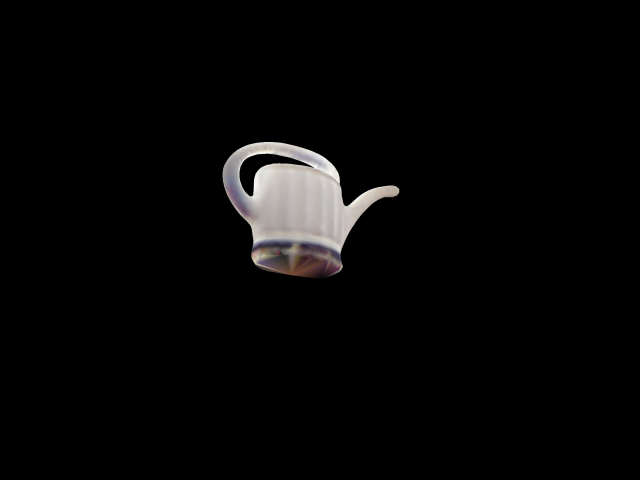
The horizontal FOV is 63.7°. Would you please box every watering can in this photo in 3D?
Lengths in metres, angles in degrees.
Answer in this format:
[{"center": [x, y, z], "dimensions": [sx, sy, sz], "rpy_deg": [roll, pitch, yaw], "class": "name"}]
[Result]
[{"center": [0.003, -0.043, 0.850], "dimensions": [0.346, 0.228, 0.102], "rpy_deg": [12, -24, -29], "class": "watering can"}]
